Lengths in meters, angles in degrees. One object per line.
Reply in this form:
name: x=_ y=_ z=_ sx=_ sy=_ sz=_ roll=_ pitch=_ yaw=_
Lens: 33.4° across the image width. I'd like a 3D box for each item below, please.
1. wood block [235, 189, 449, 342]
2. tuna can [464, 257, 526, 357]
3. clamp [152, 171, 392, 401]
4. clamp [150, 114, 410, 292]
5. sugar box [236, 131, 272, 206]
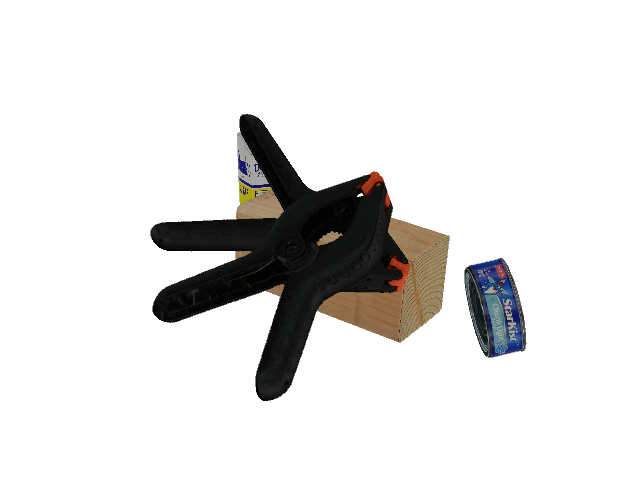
wood block: x=0.019 y=0.019 z=1.111 sx=0.206 sy=0.091 sz=0.090 roll=20 pitch=31 yaw=29
tuna can: x=0.155 y=0.061 z=0.953 sx=0.033 sy=0.086 sz=0.086 roll=-13 pitch=0 yaw=-1
clamp: x=-0.012 y=0.025 z=0.674 sx=0.120 sy=0.171 sz=0.039 roll=44 pitch=-14 yaw=36
clamp: x=-0.027 y=-0.009 z=0.902 sx=0.210 sy=0.164 sz=0.036 roll=33 pitch=-34 yaw=12
sugar box: x=-0.075 y=-0.042 z=1.328 sx=0.048 sy=0.176 sz=0.093 roll=-9 pitch=25 yaw=-12
